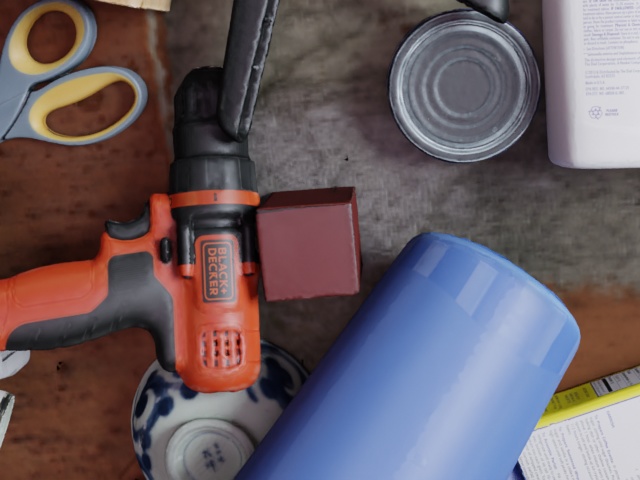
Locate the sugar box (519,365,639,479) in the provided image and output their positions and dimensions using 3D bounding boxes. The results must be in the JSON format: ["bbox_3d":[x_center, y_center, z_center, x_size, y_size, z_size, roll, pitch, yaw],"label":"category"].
[{"bbox_3d":[0.198,0.121,0.623,0.176,0.048,0.093,-19,96,5],"label":"sugar box"}]

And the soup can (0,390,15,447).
[{"bbox_3d":[-0.226,0.101,0.579,0.102,0.068,0.068,18,102,-8],"label":"soup can"}]

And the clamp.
[{"bbox_3d":[-0.021,-0.165,0.560,0.165,0.036,0.210,-30,90,10],"label":"clamp"}]

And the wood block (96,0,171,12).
[{"bbox_3d":[-0.115,-0.232,0.557,0.091,0.090,0.206,11,101,1],"label":"wood block"}]

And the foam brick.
[{"bbox_3d":[-0.004,0.001,0.599,0.053,0.078,0.051,-4,99,5],"label":"foam brick"}]

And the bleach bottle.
[{"bbox_3d":[0.169,-0.165,0.562,0.102,0.068,0.251,-2,98,1],"label":"bleach bottle"}]

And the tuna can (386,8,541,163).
[{"bbox_3d":[0.080,-0.086,0.598,0.086,0.033,0.086,1,101,4],"label":"tuna can"}]

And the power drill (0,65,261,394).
[{"bbox_3d":[-0.125,-0.004,0.589,0.187,0.057,0.184,-3,83,-6],"label":"power drill"}]

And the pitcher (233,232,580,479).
[{"bbox_3d":[0.041,0.127,0.561,0.145,0.149,0.242,26,76,36],"label":"pitcher"}]

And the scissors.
[{"bbox_3d":[-0.203,-0.082,0.630,0.202,0.016,0.096,-11,101,6],"label":"scissors"}]
